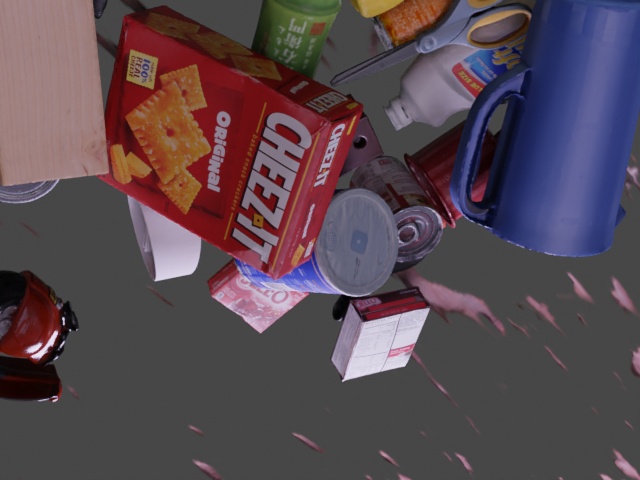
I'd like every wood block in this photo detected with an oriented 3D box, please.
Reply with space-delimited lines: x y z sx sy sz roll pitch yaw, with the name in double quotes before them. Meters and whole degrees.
"wood block" -0.232 -0.160 0.878 0.090 0.090 0.206 -9 117 -16

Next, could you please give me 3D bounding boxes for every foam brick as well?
"foam brick" 0.013 -0.099 1.063 0.078 0.051 0.053 -28 129 1

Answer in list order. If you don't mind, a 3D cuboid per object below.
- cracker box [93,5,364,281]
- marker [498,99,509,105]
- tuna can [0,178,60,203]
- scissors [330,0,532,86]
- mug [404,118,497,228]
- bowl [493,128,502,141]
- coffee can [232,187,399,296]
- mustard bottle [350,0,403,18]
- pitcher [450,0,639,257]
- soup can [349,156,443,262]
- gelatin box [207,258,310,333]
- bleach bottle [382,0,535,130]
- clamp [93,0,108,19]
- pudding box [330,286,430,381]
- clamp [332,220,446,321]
"cracker box" -0.089 -0.087 0.939 0.072 0.214 0.164 -34 149 -55
"marker" 0.219 -0.154 1.120 0.121 0.020 0.020 -7 127 -16
"tuna can" -0.279 -0.077 0.981 0.086 0.034 0.086 -10 128 -14
"scissors" 0.104 -0.200 0.971 0.201 0.016 0.096 -12 128 -13
"mug" 0.150 -0.067 1.118 0.081 0.093 0.117 -34 146 -1
"bowl" 0.252 -0.066 1.175 0.162 0.055 0.162 -10 127 -14
"coffee can" -0.007 0.001 1.051 0.102 0.141 0.103 0 90 -39
"mustard bottle" 0.106 -0.281 0.957 0.191 0.058 0.096 -25 119 -2
"pitcher" 0.224 -0.115 0.992 0.149 0.145 0.243 -30 134 -54
"soup can" 0.077 -0.034 1.101 0.068 0.102 0.068 -10 128 -14
"gelatin box" -0.067 0.051 1.157 0.073 0.030 0.089 -40 129 10
"bleach bottle" 0.181 -0.180 1.060 0.251 0.068 0.102 -31 127 6
"clamp" -0.146 -0.286 0.874 0.164 0.036 0.210 -23 128 -2
"pudding box" 0.068 0.108 1.225 0.089 0.039 0.114 -9 137 -24
"clamp" 0.062 0.024 1.182 0.171 0.039 0.120 -23 140 1
